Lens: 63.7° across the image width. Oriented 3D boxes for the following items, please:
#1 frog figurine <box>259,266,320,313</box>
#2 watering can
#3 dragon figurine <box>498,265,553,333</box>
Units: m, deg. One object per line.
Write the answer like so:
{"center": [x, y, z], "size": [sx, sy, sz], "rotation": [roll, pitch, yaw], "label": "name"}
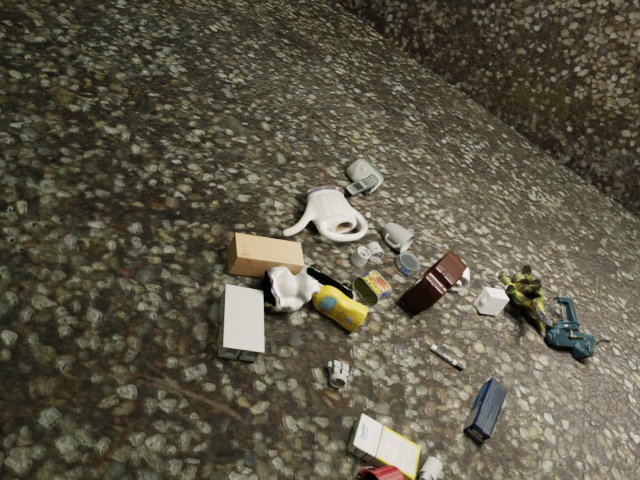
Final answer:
{"center": [-0.087, 0.136, 1.461], "size": [0.160, 0.139, 0.120], "rotation": [-10, -31, -40], "label": "frog figurine"}
{"center": [0.005, -0.088, 1.751], "size": [0.348, 0.229, 0.102], "rotation": [2, -41, -31], "label": "watering can"}
{"center": [0.776, 0.237, 1.869], "size": [0.121, 0.239, 0.420], "rotation": [-30, 30, 16], "label": "dragon figurine"}
